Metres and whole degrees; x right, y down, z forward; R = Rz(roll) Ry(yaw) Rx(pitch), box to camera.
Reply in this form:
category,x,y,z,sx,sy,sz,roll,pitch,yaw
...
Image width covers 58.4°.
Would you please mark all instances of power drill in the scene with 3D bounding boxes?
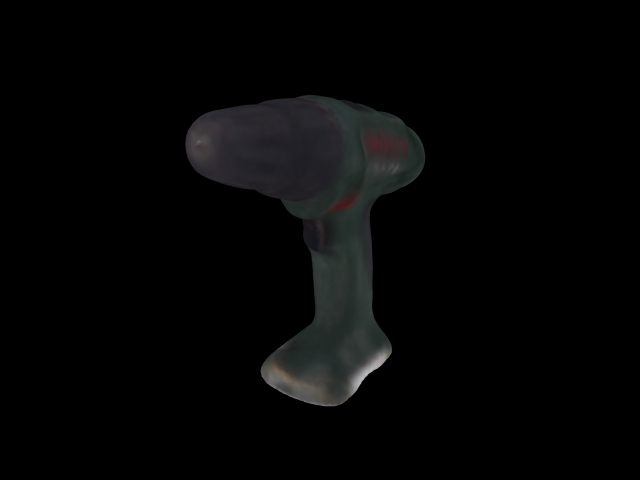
category,x,y,z,sx,sy,sz,roll,pitch,yaw
power drill,0.004,0.001,0.400,0.075,0.208,0.230,13,26,29
